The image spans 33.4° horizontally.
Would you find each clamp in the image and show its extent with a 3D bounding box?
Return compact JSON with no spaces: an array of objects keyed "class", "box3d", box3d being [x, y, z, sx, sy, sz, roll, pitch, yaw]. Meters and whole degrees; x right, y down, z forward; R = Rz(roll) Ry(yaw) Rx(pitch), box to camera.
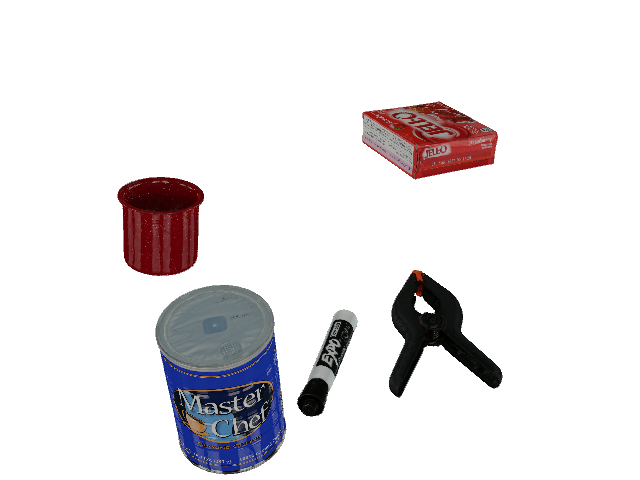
[{"class":"clamp","box3d":[0.132,0.102,1.170,0.120,0.171,0.039,6,-44,-5]}]

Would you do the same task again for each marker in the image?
[{"class":"marker","box3d":[0.006,0.087,0.764,0.020,0.020,0.121,0,26,15]}]

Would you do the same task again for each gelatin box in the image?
[{"class":"gelatin box","box3d":[0.085,-0.081,0.841,0.073,0.030,0.089,-11,27,-23]}]

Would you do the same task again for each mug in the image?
[{"class":"mug","box3d":[-0.181,-0.019,1.178,0.093,0.081,0.117,-12,32,-29]}]

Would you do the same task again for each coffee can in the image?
[{"class":"coffee can","box3d":[-0.087,0.125,0.960,0.103,0.140,0.103,-3,39,2]}]
